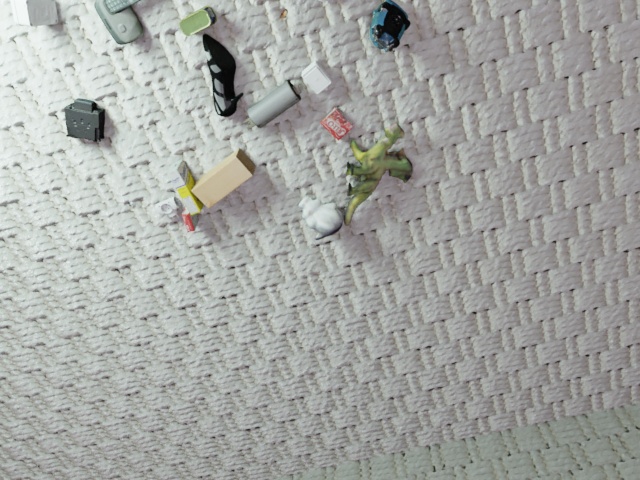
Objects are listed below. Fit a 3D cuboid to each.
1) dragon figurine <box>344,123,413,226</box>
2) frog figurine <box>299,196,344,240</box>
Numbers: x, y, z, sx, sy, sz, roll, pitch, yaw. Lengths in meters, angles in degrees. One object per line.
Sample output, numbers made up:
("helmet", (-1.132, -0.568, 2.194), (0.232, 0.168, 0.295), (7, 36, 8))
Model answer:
("dragon figurine", (0.209, -0.225, 1.791), (0.243, 0.125, 0.400), (-3, 128, -9))
("frog figurine", (0.006, -0.093, 1.846), (0.139, 0.123, 0.157), (-35, 108, -19))
